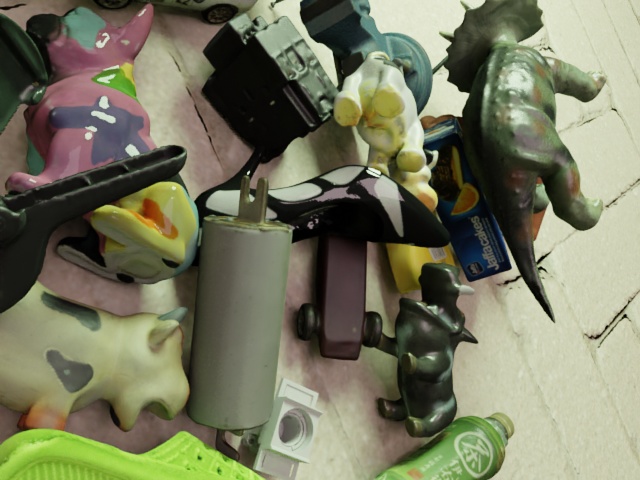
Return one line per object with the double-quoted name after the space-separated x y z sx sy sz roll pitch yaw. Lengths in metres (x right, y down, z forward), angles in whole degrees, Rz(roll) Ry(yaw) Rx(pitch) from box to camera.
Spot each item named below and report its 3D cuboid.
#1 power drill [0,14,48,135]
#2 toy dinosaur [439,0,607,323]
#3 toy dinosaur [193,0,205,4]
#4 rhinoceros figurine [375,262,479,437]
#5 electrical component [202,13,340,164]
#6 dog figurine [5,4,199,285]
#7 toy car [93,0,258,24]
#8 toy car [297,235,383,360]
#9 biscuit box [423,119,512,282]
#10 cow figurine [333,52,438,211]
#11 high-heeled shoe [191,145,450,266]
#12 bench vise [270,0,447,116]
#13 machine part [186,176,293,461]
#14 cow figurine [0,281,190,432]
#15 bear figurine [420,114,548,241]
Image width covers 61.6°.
-0.296 -0.126 0.346 0.207 0.086 0.232 17 68 0 "power drill"
0.214 -0.128 0.599 0.192 0.131 0.405 25 55 -19 "toy dinosaur"
-0.186 -0.316 0.456 0.472 0.105 0.198 5 75 -10 "toy dinosaur"
0.121 0.120 0.583 0.112 0.073 0.190 -2 98 -25 "rhinoceros figurine"
-0.056 -0.159 0.552 0.134 0.115 0.058 50 49 -13 "electrical component"
-0.170 -0.092 0.456 0.191 0.108 0.219 26 59 -26 "dog figurine"
-0.158 -0.275 0.551 0.202 0.056 0.073 -8 81 -38 "toy car"
0.023 0.029 0.588 0.089 0.053 0.202 8 71 -17 "toy car"
0.180 -0.046 0.681 0.202 0.063 0.059 61 23 -20 "biscuit box"
0.077 -0.104 0.558 0.167 0.068 0.098 59 30 -37 "cow figurine"
-0.001 -0.002 0.522 0.249 0.086 0.145 22 68 1 "high-heeled shoe"
0.071 -0.227 0.670 0.240 0.129 0.223 -10 71 -58 "bench vise"
-0.070 0.067 0.458 0.079 0.079 0.243 1 99 -36 "machine part"
-0.187 0.081 0.404 0.195 0.085 0.127 34 60 -18 "cow figurine"
0.219 -0.093 0.746 0.196 0.120 0.131 14 110 -5 "bear figurine"
